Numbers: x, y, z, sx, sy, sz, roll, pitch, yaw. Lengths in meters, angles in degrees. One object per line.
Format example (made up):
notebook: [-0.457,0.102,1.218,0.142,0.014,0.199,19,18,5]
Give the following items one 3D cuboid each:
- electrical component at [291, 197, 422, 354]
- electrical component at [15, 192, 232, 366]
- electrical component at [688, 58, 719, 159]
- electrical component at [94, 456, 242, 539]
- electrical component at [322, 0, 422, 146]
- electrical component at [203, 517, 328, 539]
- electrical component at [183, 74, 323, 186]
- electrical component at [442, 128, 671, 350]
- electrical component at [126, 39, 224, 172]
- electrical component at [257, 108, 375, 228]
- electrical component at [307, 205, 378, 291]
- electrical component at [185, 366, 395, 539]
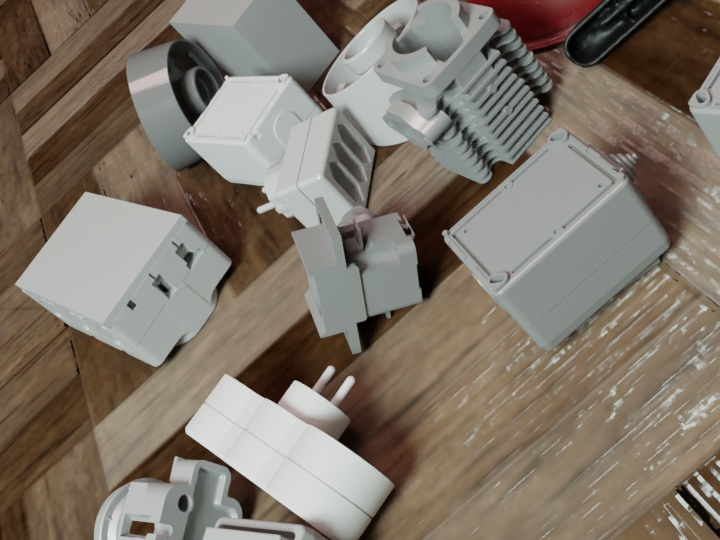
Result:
electrical component: [0.000,0.000,0.597,0.064,0.081,0.042,-16,38,-8]
electrical component: [-0.168,0.005,0.767,0.150,0.062,0.089,14,66,50]
electrical component: [0.207,-0.071,0.470,0.096,0.061,0.061,17,68,51]
electrical component: [-0.104,0.140,0.573,0.057,0.058,0.078,-7,64,43]
electrical component: [0.024,-0.135,0.733,0.099,0.064,0.099,-40,24,22]
electrical component: [-0.048,0.166,0.491,0.062,0.061,0.096,-6,51,41]
electrical component: [-0.075,-0.098,0.776,0.096,0.061,0.061,11,63,49]
electrical component: [0.101,-0.017,0.522,0.096,0.061,0.061,-42,36,5]
electrical component: [-0.145,-0.131,0.850,0.064,0.099,0.099,-19,43,23]
electrical component: [-0.037,-0.058,0.711,0.077,0.047,0.065,-20,43,31]
electrical component: [-0.008,-0.007,0.644,0.061,0.035,0.035,-51,36,-3]
electrical component: [-0.030,0.083,0.561,0.138,0.052,0.073,20,70,52]
